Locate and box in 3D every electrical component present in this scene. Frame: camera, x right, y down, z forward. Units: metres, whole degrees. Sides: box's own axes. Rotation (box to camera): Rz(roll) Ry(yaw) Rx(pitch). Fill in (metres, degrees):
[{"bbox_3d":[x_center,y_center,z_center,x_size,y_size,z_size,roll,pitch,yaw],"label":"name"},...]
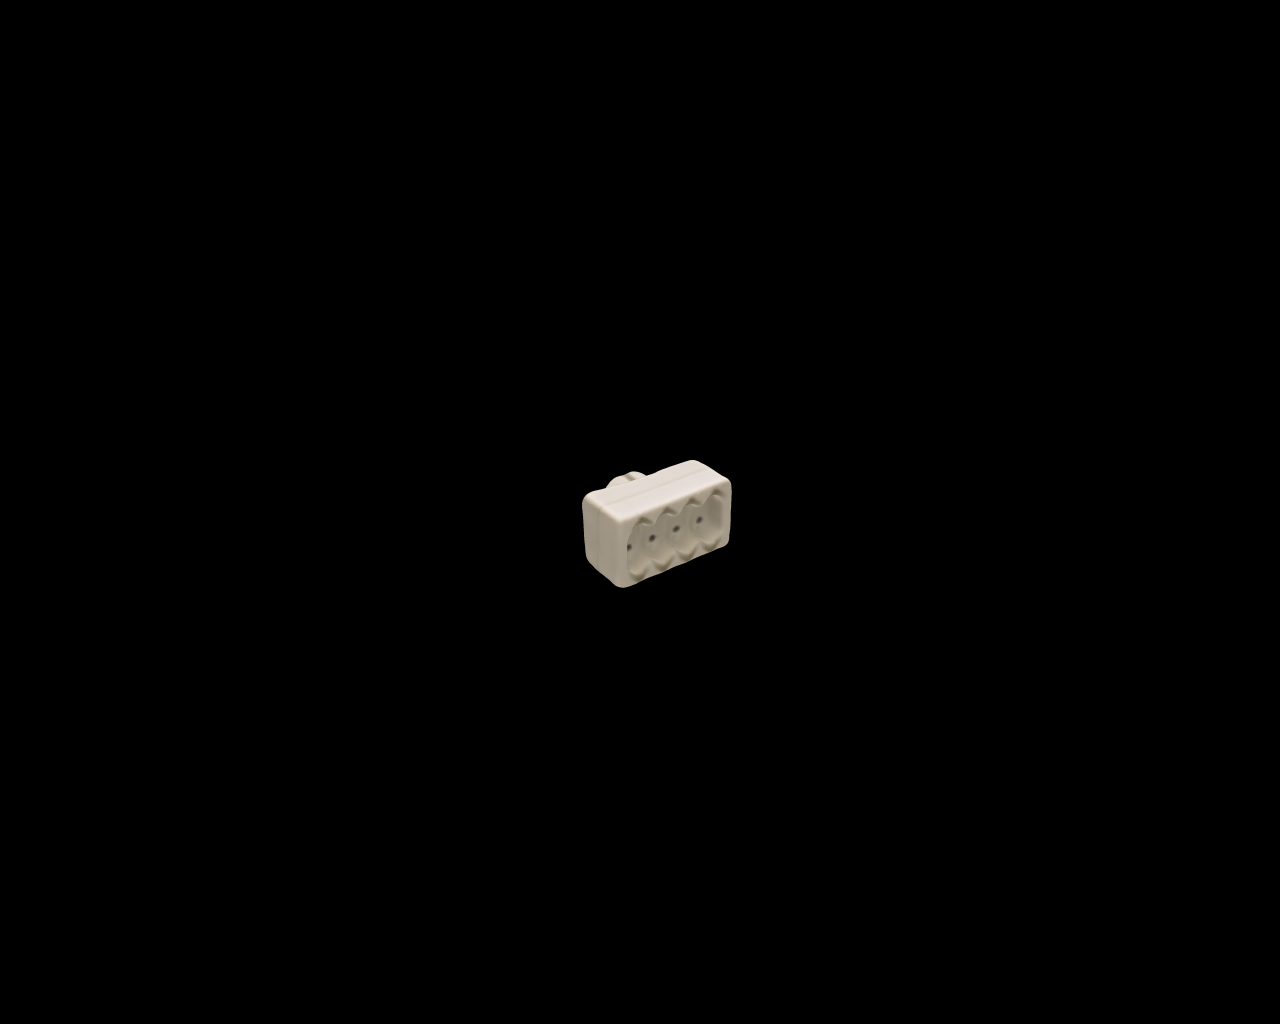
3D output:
[{"bbox_3d":[0.001,-0.003,0.650,0.083,0.047,0.076,-20,36,-29],"label":"electrical component"}]
